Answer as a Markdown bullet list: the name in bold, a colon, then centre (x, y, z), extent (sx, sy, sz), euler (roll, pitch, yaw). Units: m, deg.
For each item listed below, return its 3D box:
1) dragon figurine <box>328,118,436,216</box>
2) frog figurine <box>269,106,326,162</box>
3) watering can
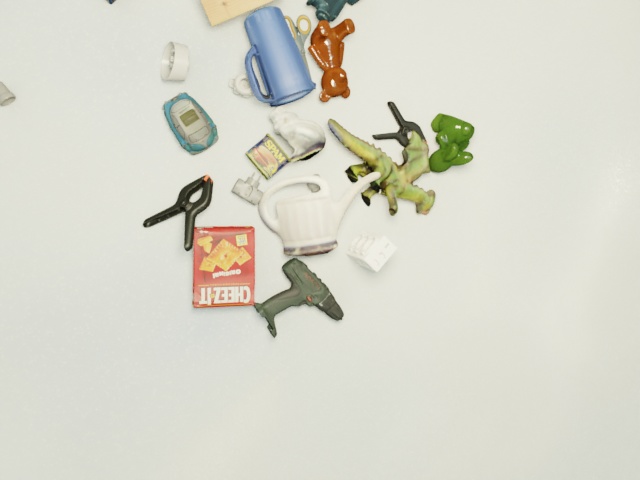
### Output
- **dragon figurine**: centre (0.210, -0.227, 1.496), extent (0.245, 0.122, 0.406), euler (-38, 108, -20)
- **frog figurine**: centre (-0.059, -0.302, 1.410), extent (0.139, 0.121, 0.159), euler (-25, 91, -46)
- **watering can**: centre (0.004, -0.071, 1.412), extent (0.347, 0.105, 0.223), euler (-7, 97, 7)
